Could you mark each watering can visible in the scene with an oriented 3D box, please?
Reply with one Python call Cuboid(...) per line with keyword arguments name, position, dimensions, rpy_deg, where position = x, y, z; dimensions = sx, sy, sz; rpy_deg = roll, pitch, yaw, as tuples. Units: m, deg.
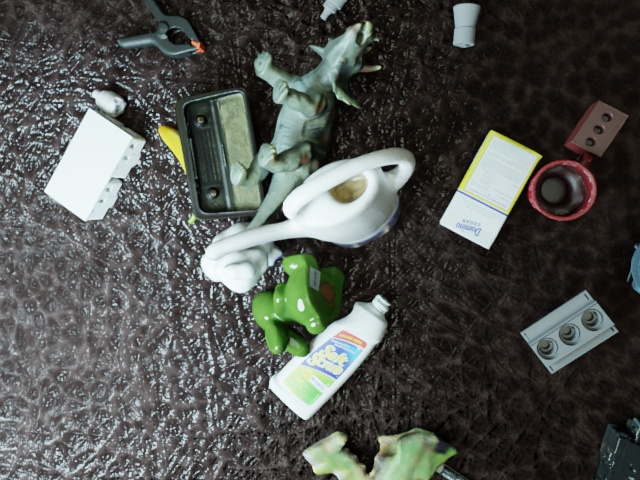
Cuboid(name="watering can", position=(0.003, -0.042, 0.836), dimensions=(0.346, 0.222, 0.105), rpy_deg=(-28, 68, 14))

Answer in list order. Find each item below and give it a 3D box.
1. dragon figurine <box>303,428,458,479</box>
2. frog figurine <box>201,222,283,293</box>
Cuboid(name="dragon figurine", position=(0.162, 0.446, 0.867), dimensions=(0.411, 0.122, 0.242), rpy_deg=(15, 92, 11))
Cuboid(name="frog figurine", position=(-0.146, 0.030, 0.896), dimensions=(0.137, 0.160, 0.123), rpy_deg=(-16, 88, 13))
